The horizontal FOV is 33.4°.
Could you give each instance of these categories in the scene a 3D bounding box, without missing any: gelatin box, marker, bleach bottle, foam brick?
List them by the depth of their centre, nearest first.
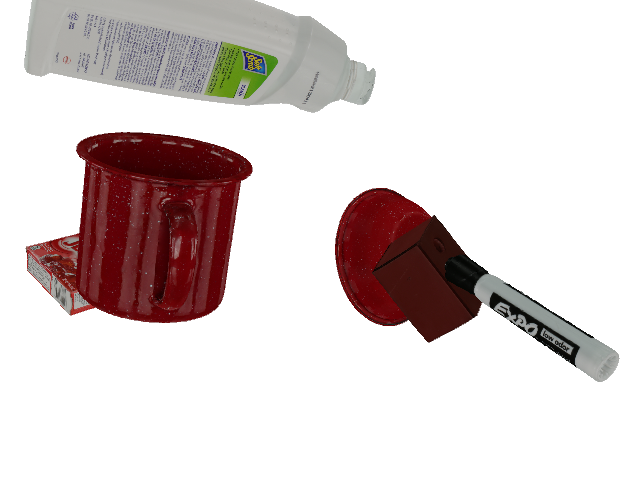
[{"bbox_3d":[0.115,0.040,0.601,0.020,0.020,0.121,0,26,-43],"label":"marker"},{"bbox_3d":[-0.085,-0.140,0.789,0.250,0.068,0.103,13,-33,-12],"label":"bleach bottle"},{"bbox_3d":[0.089,0.032,0.858,0.051,0.078,0.053,-33,11,32],"label":"foam brick"},{"bbox_3d":[-0.222,0.027,0.995,0.073,0.030,0.089,-17,39,-36],"label":"gelatin box"}]

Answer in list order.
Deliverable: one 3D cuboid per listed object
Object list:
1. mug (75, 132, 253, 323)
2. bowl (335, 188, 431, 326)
[{"bbox_3d":[-0.084,-0.003,0.565,0.093,0.081,0.117,2,20,-22],"label":"mug"},{"bbox_3d":[0.093,0.016,1.218,0.161,0.162,0.055,0,-6,-43],"label":"bowl"}]
